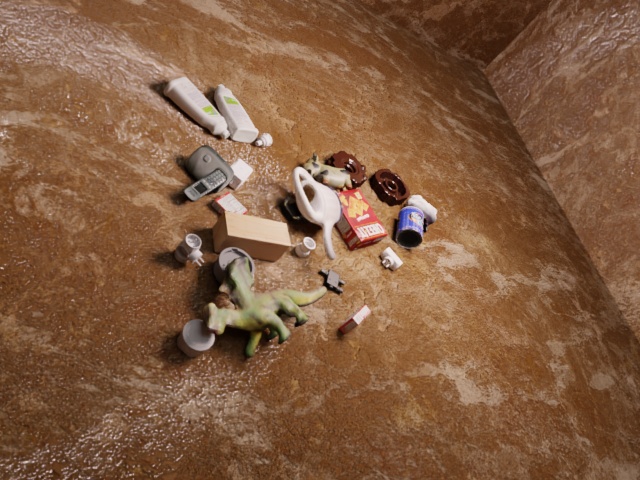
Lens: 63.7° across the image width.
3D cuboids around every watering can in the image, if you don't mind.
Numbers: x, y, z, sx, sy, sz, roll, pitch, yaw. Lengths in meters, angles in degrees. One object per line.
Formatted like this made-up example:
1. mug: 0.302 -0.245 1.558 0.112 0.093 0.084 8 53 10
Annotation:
1. watering can: 0.005 -0.087 1.725 0.224 0.103 0.352 8 56 -62

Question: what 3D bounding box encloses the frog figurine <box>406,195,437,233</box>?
1. frog figurine: 0.422 -0.132 2.146 0.137 0.120 0.163 19 53 -1

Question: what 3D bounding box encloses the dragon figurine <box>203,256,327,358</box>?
1. dragon figurine: -0.152 0.146 1.361 0.242 0.120 0.417 56 39 -4
